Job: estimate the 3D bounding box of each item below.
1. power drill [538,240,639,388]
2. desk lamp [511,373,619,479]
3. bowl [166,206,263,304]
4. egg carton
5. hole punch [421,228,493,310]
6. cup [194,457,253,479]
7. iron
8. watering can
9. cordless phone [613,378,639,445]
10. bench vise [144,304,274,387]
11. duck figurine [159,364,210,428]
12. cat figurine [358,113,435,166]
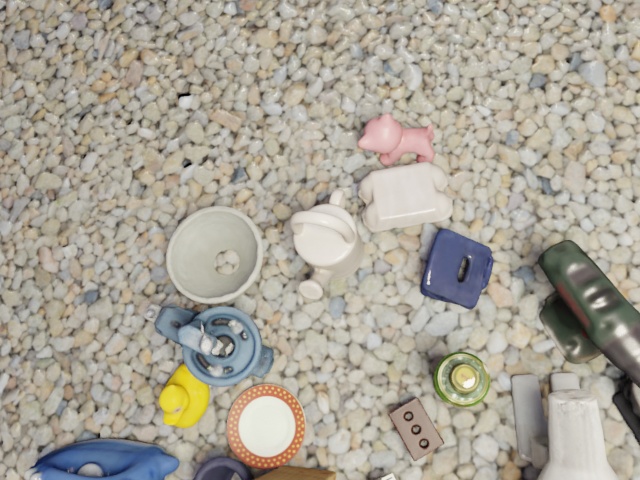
[{"bbox_3d":[0.376,0.115,0.785,0.075,0.208,0.229,-30,72,1],"label":"power drill"},{"bbox_3d":[0.320,0.276,0.749,0.117,0.214,0.203,-6,74,9],"label":"desk lamp"},{"bbox_3d":[-0.168,0.031,0.972,0.167,0.075,0.167,-2,75,9],"label":"bowl"},{"bbox_3d":[0.140,-0.071,0.949,0.150,0.069,0.107,-10,74,7],"label":"egg carton"},{"bbox_3d":[0.215,0.045,0.893,0.101,0.091,0.109,16,79,14],"label":"hole punch"},{"bbox_3d":[-0.144,0.382,0.863,0.118,0.095,0.091,-45,73,-4],"label":"cup"},{"bbox_3d":[-0.358,0.369,0.879,0.258,0.141,0.119,4,76,11],"label":"iron"},{"bbox_3d":[0.010,0.003,0.886,0.101,0.194,0.173,-10,74,7],"label":"watering can"},{"bbox_3d":[0.476,0.237,0.748,0.094,0.185,0.147,-31,72,1],"label":"cordless phone"},{"bbox_3d":[-0.188,0.156,0.865,0.207,0.220,0.121,4,76,11],"label":"bench vise"},{"bbox_3d":[-0.225,0.249,0.917,0.077,0.086,0.104,7,76,12],"label":"duck figurine"},{"bbox_3d":[0.128,-0.173,0.953,0.127,0.118,0.067,-4,75,9],"label":"cat figurine"}]
